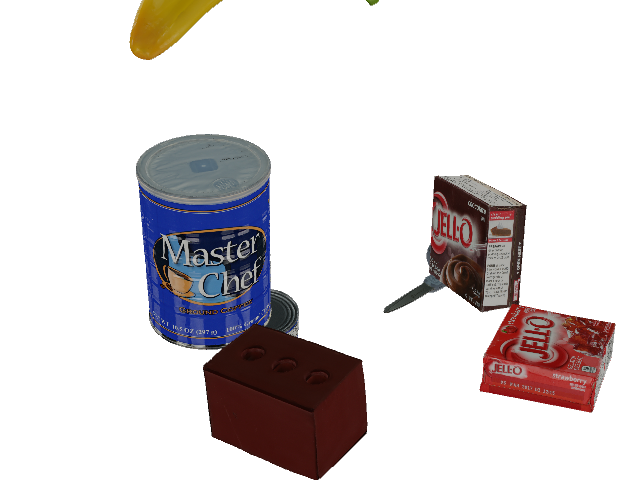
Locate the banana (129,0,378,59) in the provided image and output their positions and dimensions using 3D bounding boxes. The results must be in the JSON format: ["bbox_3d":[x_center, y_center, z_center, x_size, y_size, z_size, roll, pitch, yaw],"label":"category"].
[{"bbox_3d":[-0.044,-0.169,0.684,0.197,0.069,0.037,-22,-10,-32],"label":"banana"}]

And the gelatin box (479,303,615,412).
[{"bbox_3d":[0.153,0.076,0.711,0.073,0.030,0.089,10,23,20],"label":"gelatin box"}]

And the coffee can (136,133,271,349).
[{"bbox_3d":[-0.090,0.000,0.849,0.103,0.140,0.103,1,32,-1],"label":"coffee can"}]

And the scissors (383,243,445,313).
[{"bbox_3d":[0.125,0.038,1.260,0.201,0.016,0.096,-11,40,-36],"label":"scissors"}]

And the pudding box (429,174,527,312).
[{"bbox_3d":[0.129,-0.001,0.896,0.039,0.090,0.114,-5,17,-19],"label":"pudding box"}]

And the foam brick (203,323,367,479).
[{"bbox_3d":[-0.020,0.091,0.607,0.078,0.051,0.052,16,33,29],"label":"foam brick"}]

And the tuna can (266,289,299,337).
[{"bbox_3d":[-0.067,0.092,1.190,0.086,0.034,0.086,1,36,-1],"label":"tuna can"}]
